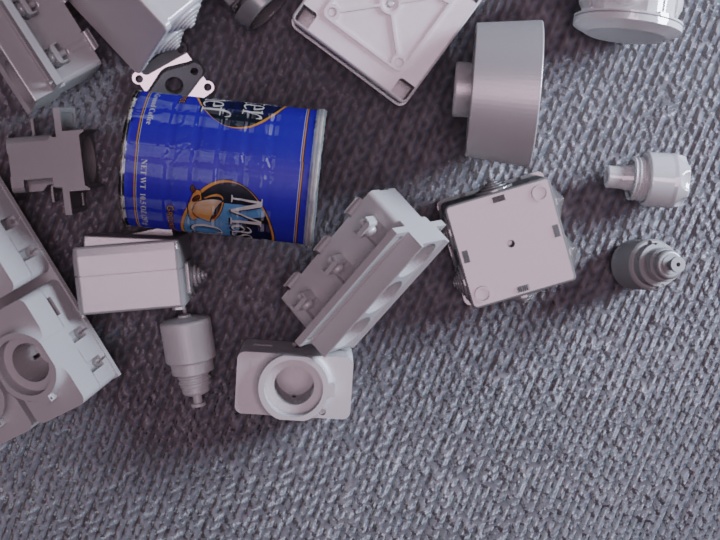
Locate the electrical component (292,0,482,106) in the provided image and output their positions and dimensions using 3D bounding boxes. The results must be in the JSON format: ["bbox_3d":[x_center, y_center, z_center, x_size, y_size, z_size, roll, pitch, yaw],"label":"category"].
[{"bbox_3d":[0.021,-0.198,0.809,0.109,0.056,0.108,36,96,-6],"label":"electrical component"}]

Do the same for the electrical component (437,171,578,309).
[{"bbox_3d":[0.115,-0.023,0.840,0.100,0.048,0.099,-16,97,2],"label":"electrical component"}]

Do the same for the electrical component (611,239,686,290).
[{"bbox_3d":[0.227,-0.004,0.835,0.040,0.078,0.040,0,90,-13],"label":"electrical component"}]

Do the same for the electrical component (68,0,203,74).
[{"bbox_3d":[-0.166,-0.204,0.783,0.099,0.100,0.048,47,64,-9],"label":"electrical component"}]

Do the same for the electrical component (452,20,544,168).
[{"bbox_3d":[0.100,-0.132,0.798,0.060,0.108,0.108,5,98,4],"label":"electrical component"}]

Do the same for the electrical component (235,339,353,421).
[{"bbox_3d":[-0.051,0.086,0.848,0.089,0.055,0.050,4,98,-2],"label":"electrical component"}]

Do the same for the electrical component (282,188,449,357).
[{"bbox_3d":[0.000,0.000,0.814,0.063,0.079,0.121,49,117,16],"label":"electrical component"}]

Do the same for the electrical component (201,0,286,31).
[{"bbox_3d":[-0.087,-0.215,0.810,0.066,0.048,0.055,-43,89,4],"label":"electrical component"}]

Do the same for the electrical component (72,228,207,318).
[{"bbox_3d":[-0.167,-0.002,0.829,0.096,0.061,0.061,-5,98,-1],"label":"electrical component"}]

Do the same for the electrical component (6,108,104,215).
[{"bbox_3d":[-0.235,-0.083,0.827,0.064,0.042,0.081,-5,98,3],"label":"electrical component"}]

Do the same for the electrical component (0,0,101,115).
[{"bbox_3d":[-0.250,-0.187,0.796,0.063,0.079,0.121,-35,99,-23],"label":"electrical component"}]

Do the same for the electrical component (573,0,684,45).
[{"bbox_3d":[0.202,-0.200,0.803,0.080,0.080,0.051,7,93,-3],"label":"electrical component"}]

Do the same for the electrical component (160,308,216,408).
[{"bbox_3d":[-0.134,0.070,0.852,0.040,0.040,0.078,-8,99,0],"label":"electrical component"}]

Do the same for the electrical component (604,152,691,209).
[{"bbox_3d":[0.223,-0.071,0.840,0.062,0.043,0.043,4,98,-1],"label":"electrical component"}]

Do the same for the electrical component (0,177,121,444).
[{"bbox_3d":[-0.282,0.031,0.815,0.105,0.060,0.186,-26,99,24],"label":"electrical component"}]
